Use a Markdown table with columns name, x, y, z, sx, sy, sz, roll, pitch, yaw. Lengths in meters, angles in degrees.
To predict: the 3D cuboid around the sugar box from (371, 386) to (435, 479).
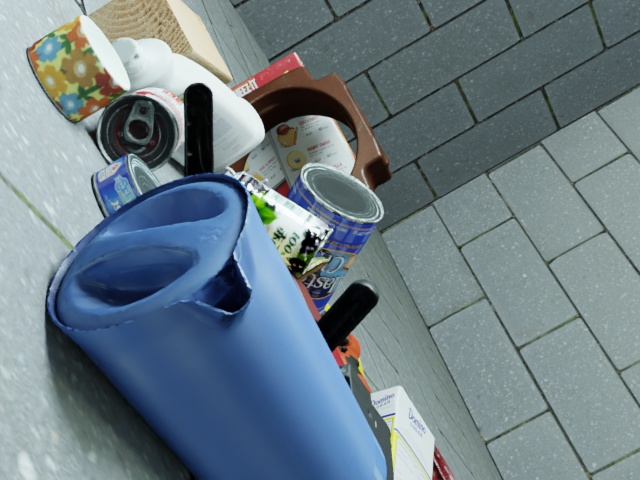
| name | x | y | z | sx | sy | sz | roll | pitch | yaw |
| --- | --- | --- | --- | --- | --- | --- | --- | --- | --- |
| sugar box | 0.078 | 0.246 | 1.100 | 0.093 | 0.048 | 0.176 | 58 | 24 | -29 |

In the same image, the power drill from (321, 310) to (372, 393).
| name | x | y | z | sx | sy | sz | roll | pitch | yaw |
| --- | --- | --- | --- | --- | --- | --- | --- | --- | --- |
| power drill | 0.027 | 0.164 | 1.242 | 0.184 | 0.057 | 0.188 | 40 | 22 | -59 |

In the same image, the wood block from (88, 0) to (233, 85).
| name | x | y | z | sx | sy | sz | roll | pitch | yaw |
| --- | --- | --- | --- | --- | --- | --- | --- | --- | --- |
| wood block | -0.174 | -0.209 | 1.186 | 0.091 | 0.090 | 0.206 | 61 | 6 | 3 |

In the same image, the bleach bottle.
| name | x | y | z | sx | sy | sz | roll | pitch | yaw |
| --- | --- | --- | --- | --- | --- | --- | --- | --- | --- |
| bleach bottle | -0.141 | -0.143 | 1.081 | 0.068 | 0.102 | 0.250 | 57 | 4 | 21 |

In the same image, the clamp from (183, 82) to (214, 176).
| name | x | y | z | sx | sy | sz | roll | pitch | yaw |
| --- | --- | --- | --- | --- | --- | --- | --- | --- | --- |
| clamp | -0.103 | -0.034 | 0.907 | 0.120 | 0.039 | 0.171 | -89 | -179 | -45 |

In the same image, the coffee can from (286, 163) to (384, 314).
| name | x | y | z | sx | sy | sz | roll | pitch | yaw |
| --- | --- | --- | --- | --- | --- | --- | --- | --- | --- |
| coffee can | -0.008 | 0.001 | 1.174 | 0.102 | 0.140 | 0.103 | 24 | 28 | -14 |

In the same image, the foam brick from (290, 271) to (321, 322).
| name | x | y | z | sx | sy | sz | roll | pitch | yaw |
| --- | --- | --- | --- | --- | --- | --- | --- | --- | --- |
| foam brick | -0.042 | 0.075 | 0.996 | 0.051 | 0.078 | 0.053 | 62 | 6 | 24 |

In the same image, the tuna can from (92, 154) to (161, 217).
| name | x | y | z | sx | sy | sz | roll | pitch | yaw |
| --- | --- | --- | --- | --- | --- | --- | --- | --- | --- |
| tuna can | -0.143 | -0.025 | 0.848 | 0.086 | 0.034 | 0.086 | 59 | 6 | -11 |

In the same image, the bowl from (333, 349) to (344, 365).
| name | x | y | z | sx | sy | sz | roll | pitch | yaw |
| --- | --- | --- | --- | --- | --- | --- | --- | --- | --- |
| bowl | -0.014 | 0.124 | 1.107 | 0.162 | 0.055 | 0.162 | 59 | 6 | -11 |

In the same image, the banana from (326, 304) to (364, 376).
| name | x | y | z | sx | sy | sz | roll | pitch | yaw |
| --- | --- | --- | --- | --- | --- | --- | --- | --- | --- |
| banana | 0.007 | 0.121 | 1.392 | 0.197 | 0.037 | 0.069 | 54 | 25 | -39 |

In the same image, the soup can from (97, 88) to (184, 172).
| name | x | y | z | sx | sy | sz | roll | pitch | yaw |
| --- | --- | --- | --- | --- | --- | --- | --- | --- | --- |
| soup can | -0.153 | -0.098 | 0.942 | 0.068 | 0.068 | 0.102 | 59 | 6 | -10 |

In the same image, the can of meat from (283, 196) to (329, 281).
| name | x | y | z | sx | sy | sz | roll | pitch | yaw |
| --- | --- | --- | --- | --- | --- | --- | --- | --- | --- |
| can of meat | -0.040 | 0.003 | 1.071 | 0.084 | 0.057 | 0.102 | 57 | 6 | 4 |

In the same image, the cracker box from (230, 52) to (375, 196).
| name | x | y | z | sx | sy | sz | roll | pitch | yaw |
| --- | --- | --- | --- | --- | --- | --- | --- | --- | --- |
| cracker box | -0.049 | -0.118 | 1.430 | 0.213 | 0.164 | 0.072 | 60 | 4 | -7 |

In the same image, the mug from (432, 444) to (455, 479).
| name | x | y | z | sx | sy | sz | roll | pitch | yaw |
| --- | --- | --- | --- | --- | --- | --- | --- | --- | --- |
| mug | 0.113 | 0.287 | 1.246 | 0.093 | 0.081 | 0.117 | 59 | 6 | -8 |

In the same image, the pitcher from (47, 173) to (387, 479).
| name | x | y | z | sx | sy | sz | roll | pitch | yaw |
| --- | --- | --- | --- | --- | --- | --- | --- | --- | --- |
| pitcher | -0.057 | 0.085 | 0.677 | 0.149 | 0.145 | 0.242 | -89 | 154 | -54 |

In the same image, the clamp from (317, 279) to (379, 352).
| name | x | y | z | sx | sy | sz | roll | pitch | yaw |
| --- | --- | --- | --- | --- | --- | --- | --- | --- | --- |
| clamp | -0.026 | 0.115 | 0.877 | 0.036 | 0.164 | 0.210 | 40 | -16 | 0 |
